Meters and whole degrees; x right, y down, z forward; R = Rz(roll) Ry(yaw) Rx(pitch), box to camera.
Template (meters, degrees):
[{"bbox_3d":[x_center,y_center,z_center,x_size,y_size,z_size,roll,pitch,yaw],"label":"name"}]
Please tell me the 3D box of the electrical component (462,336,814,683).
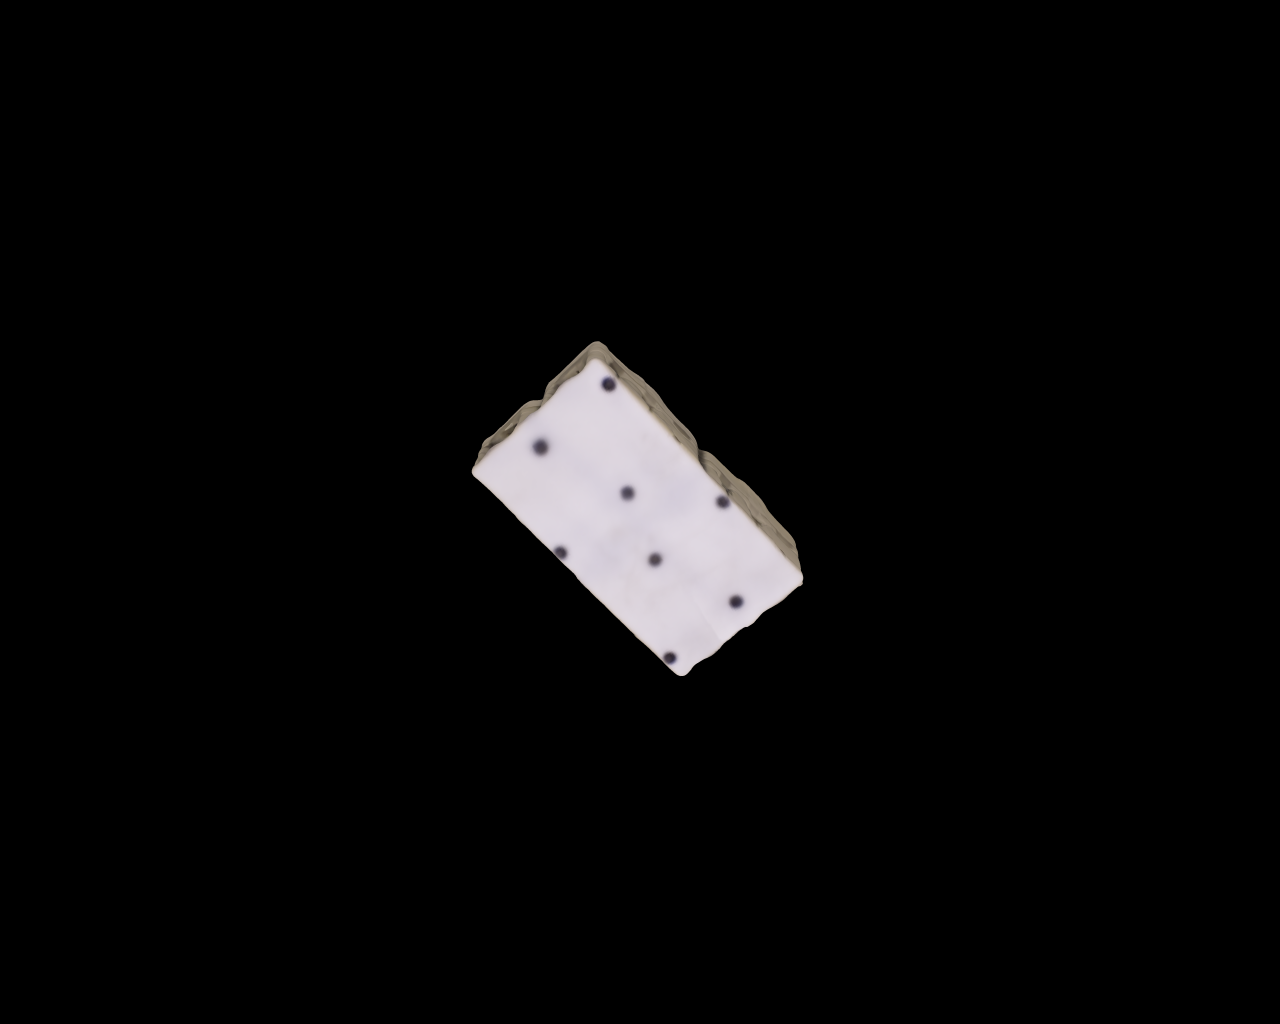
[{"bbox_3d":[0.001,-0.003,0.650,0.105,0.186,0.060,-41,15,14],"label":"electrical component"}]
